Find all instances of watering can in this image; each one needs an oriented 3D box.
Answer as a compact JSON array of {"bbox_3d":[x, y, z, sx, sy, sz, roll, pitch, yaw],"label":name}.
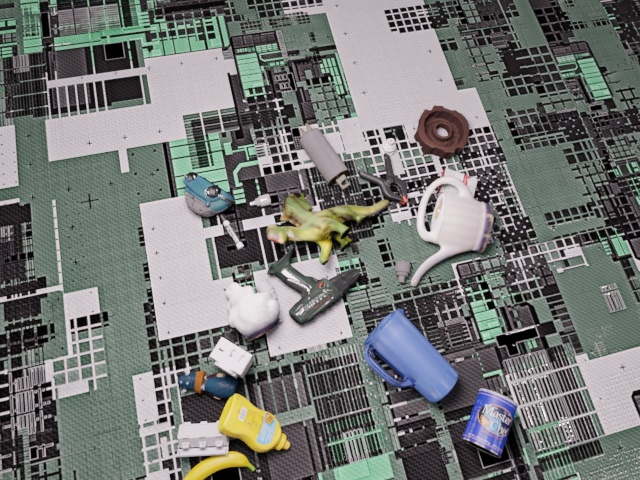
[{"bbox_3d":[0.389,-0.014,1.521,0.224,0.103,0.350,13,82,-1],"label":"watering can"}]

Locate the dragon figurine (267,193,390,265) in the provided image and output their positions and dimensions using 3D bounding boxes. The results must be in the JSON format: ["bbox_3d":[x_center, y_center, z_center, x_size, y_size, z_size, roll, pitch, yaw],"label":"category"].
[{"bbox_3d":[0.005,-0.075,1.487,0.245,0.119,0.417,35,44,19],"label":"dragon figurine"}]

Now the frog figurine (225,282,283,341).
[{"bbox_3d":[-0.187,0.179,1.381,0.137,0.123,0.160,-32,88,5],"label":"frog figurine"}]
